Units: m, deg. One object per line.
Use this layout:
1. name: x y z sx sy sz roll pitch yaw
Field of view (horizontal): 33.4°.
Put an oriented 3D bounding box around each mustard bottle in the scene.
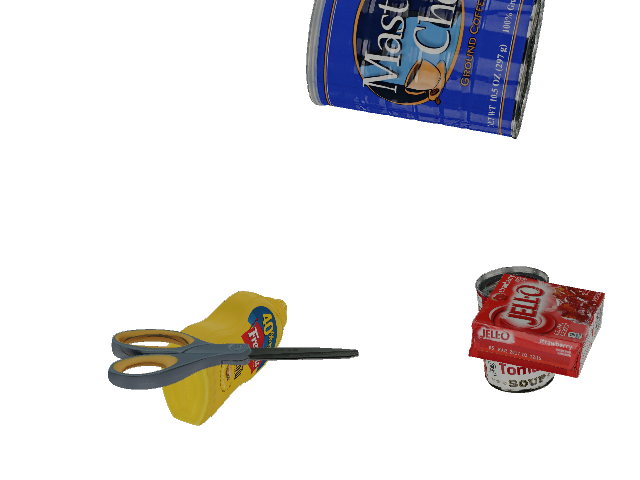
1. mustard bottle: -0.089 0.107 1.110 0.058 0.096 0.191 12 26 25

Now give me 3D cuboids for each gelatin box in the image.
1. gelatin box: 0.148 0.056 0.725 0.073 0.030 0.089 11 23 21

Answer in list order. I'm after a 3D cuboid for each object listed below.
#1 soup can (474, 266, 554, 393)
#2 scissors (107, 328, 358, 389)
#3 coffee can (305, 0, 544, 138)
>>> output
1. soup can: 0.185 0.084 1.011 0.068 0.102 0.068 -8 21 3
2. scissors: -0.079 0.097 0.842 0.202 0.016 0.096 5 21 16
3. coffee can: 0.071 -0.130 0.714 0.140 0.103 0.102 11 2 12
